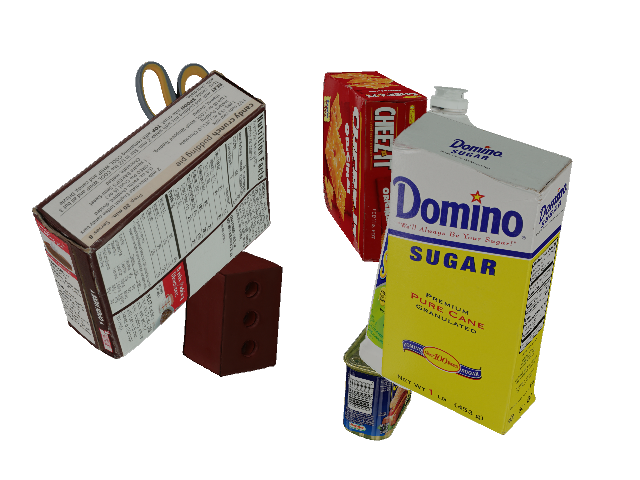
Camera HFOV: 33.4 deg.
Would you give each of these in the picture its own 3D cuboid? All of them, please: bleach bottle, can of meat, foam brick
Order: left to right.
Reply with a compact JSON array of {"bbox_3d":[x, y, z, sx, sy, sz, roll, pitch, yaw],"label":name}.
[{"bbox_3d":[-0.065,0.051,0.780,0.052,0.078,0.051,-7,16,-38],"label":"foam brick"},{"bbox_3d":[0.061,0.142,1.088,0.057,0.084,0.102,13,27,19],"label":"can of meat"},{"bbox_3d":[0.091,-0.005,0.910,0.068,0.251,0.103,0,14,-25],"label":"bleach bottle"}]

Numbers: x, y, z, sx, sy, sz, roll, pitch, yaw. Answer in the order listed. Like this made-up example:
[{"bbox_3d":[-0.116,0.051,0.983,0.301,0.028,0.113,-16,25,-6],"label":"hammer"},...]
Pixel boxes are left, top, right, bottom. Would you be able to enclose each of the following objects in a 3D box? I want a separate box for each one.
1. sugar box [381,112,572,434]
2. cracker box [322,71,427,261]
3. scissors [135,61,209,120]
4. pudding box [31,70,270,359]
[{"bbox_3d":[0.085,0.022,0.620,0.093,0.176,0.048,22,43,29],"label":"sugar box"},{"bbox_3d":[0.052,-0.085,1.125,0.072,0.164,0.214,-3,16,-8],"label":"cracker box"},{"bbox_3d":[-0.127,-0.098,1.114,0.096,0.202,0.016,-33,14,-33],"label":"scissors"},{"bbox_3d":[-0.072,-0.011,0.493,0.039,0.113,0.090,32,-31,22],"label":"pudding box"}]
